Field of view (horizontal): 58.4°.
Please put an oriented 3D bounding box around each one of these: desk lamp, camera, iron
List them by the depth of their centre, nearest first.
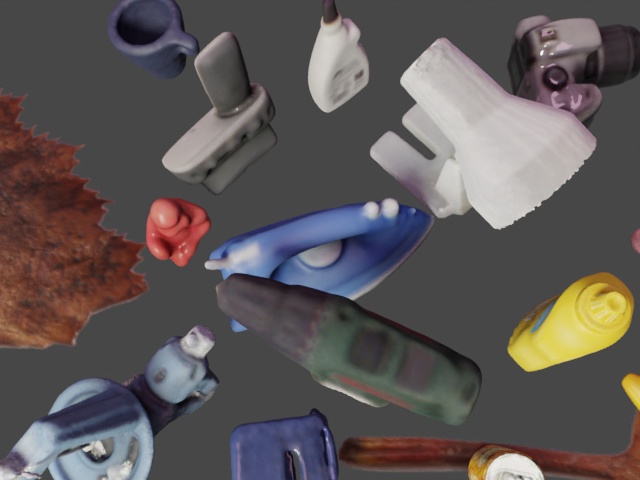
[{"bbox_3d":[0.148,-0.096,0.581,0.203,0.214,0.118,43,82,16],"label":"desk lamp"},{"bbox_3d":[0.006,0.002,0.603,0.258,0.141,0.118,-22,72,-1],"label":"iron"},{"bbox_3d":[0.298,-0.196,0.656,0.136,0.101,0.143,-8,73,3],"label":"camera"}]

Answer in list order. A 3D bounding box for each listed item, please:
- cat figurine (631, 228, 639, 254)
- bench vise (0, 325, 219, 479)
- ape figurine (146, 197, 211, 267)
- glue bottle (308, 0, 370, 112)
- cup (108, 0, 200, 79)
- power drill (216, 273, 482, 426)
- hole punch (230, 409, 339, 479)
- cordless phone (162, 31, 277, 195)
[{"bbox_3d":[0.404,-0.001,0.578,0.127,0.118,0.067,33,79,14],"label":"cat figurine"},{"bbox_3d":[-0.197,0.155,0.536,0.121,0.220,0.207,23,77,12],"label":"bench vise"},{"bbox_3d":[-0.167,-0.019,0.652,0.078,0.092,0.076,-21,72,-1],"label":"ape figurine"},{"bbox_3d":[0.018,-0.215,0.651,0.078,0.173,0.037,-37,73,-6],"label":"glue bottle"},{"bbox_3d":[-0.193,-0.243,0.720,0.117,0.095,0.092,23,77,12],"label":"cup"},{"bbox_3d":[0.028,0.104,0.535,0.229,0.208,0.076,19,76,11],"label":"power drill"},{"bbox_3d":[-0.032,0.227,0.566,0.101,0.091,0.108,-10,73,3],"label":"hole punch"},{"bbox_3d":[-0.126,-0.143,0.636,0.094,0.185,0.148,39,81,15],"label":"cordless phone"}]
